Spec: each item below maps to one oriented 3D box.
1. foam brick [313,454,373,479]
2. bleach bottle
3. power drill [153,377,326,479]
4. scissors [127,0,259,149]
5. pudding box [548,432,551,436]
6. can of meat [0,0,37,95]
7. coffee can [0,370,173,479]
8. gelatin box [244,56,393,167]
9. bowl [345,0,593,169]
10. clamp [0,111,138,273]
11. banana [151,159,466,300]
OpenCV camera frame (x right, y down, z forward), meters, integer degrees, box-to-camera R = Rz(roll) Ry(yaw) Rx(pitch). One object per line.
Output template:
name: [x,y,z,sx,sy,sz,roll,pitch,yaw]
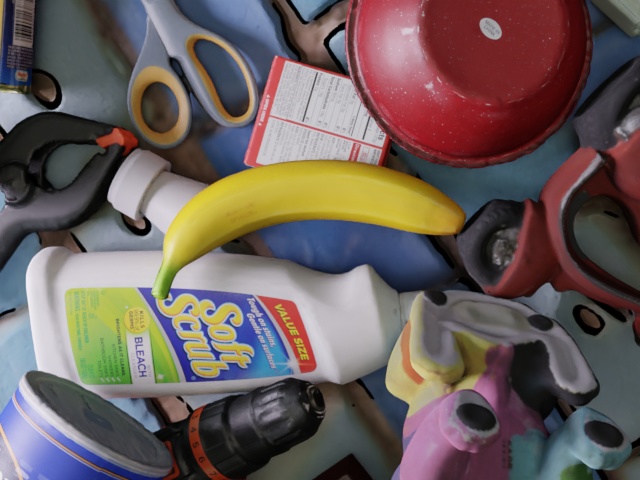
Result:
foam brick: [0.022,0.189,0.695,0.053,0.051,0.078,-38,89,7]
bleach bottle: [-0.054,0.048,0.688,0.251,0.068,0.102,-4,103,4]
power drill: [-0.051,0.194,0.660,0.185,0.057,0.188,-29,70,29]
scissors: [-0.121,-0.146,0.709,0.096,0.016,0.202,-40,88,7]
pudding box: [0.128,0.191,0.691,0.113,0.039,0.090,-36,87,4]
can of meat: [-0.237,-0.142,0.701,0.102,0.057,0.084,6,96,6]
coffee can: [-0.166,0.163,0.625,0.103,0.103,0.140,33,89,3]
gelatin box: [0.004,-0.072,0.693,0.089,0.030,0.073,17,94,3]
bowl: [0.098,-0.125,0.650,0.162,0.055,0.162,0,91,-7]
clamp: [-0.207,-0.043,0.714,0.171,0.039,0.120,-32,92,7]
banana: [-0.012,-0.016,0.659,0.198,0.037,0.069,-13,84,-1]
